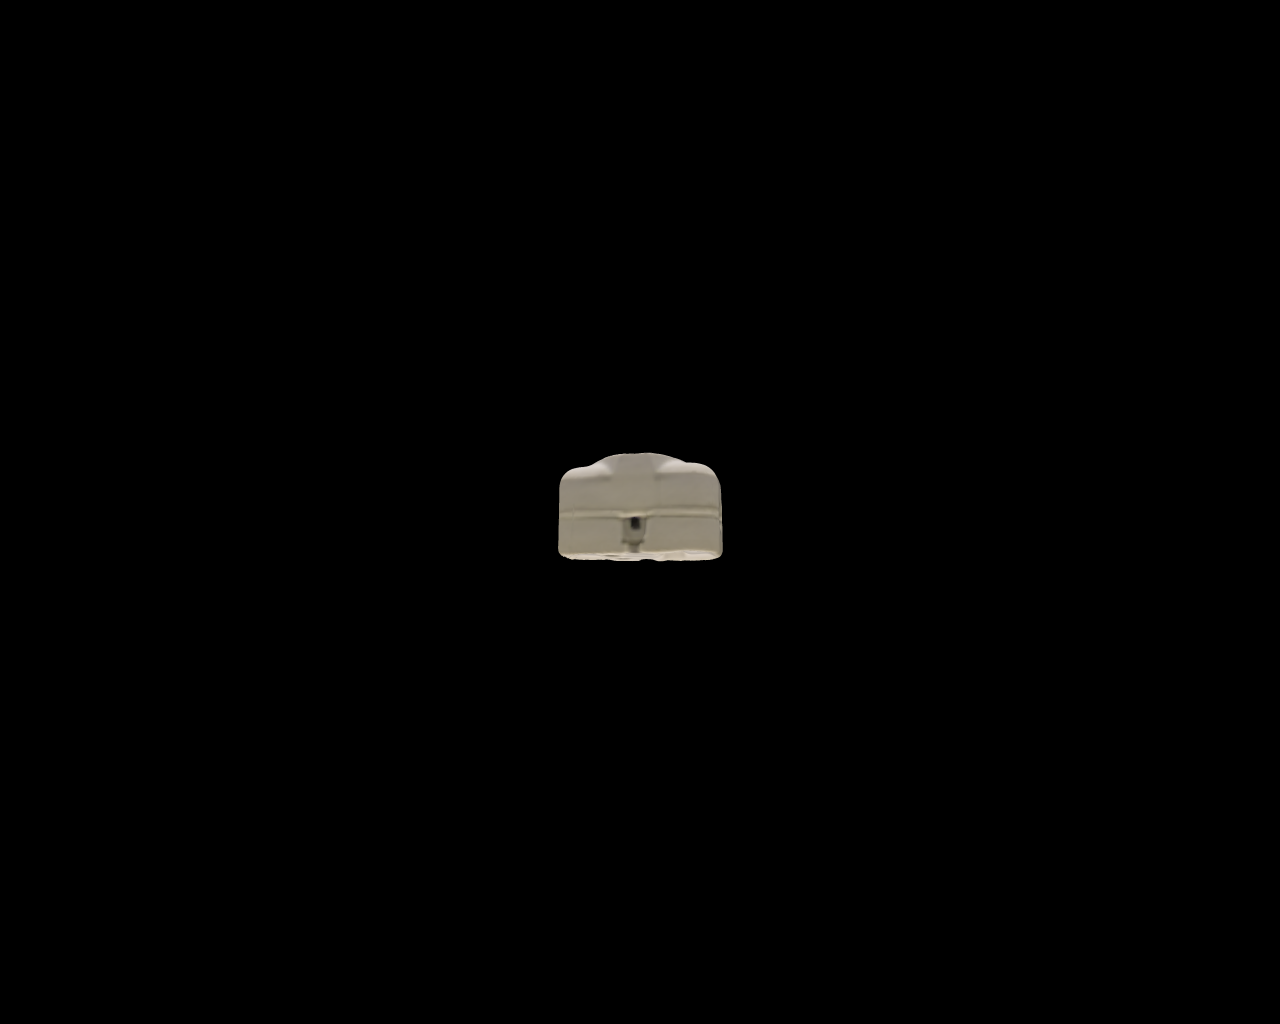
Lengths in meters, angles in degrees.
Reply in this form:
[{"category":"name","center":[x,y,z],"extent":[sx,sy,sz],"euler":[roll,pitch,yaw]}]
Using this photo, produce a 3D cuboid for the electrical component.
[{"category":"electrical component","center":[0.001,-0.003,0.650],"extent":[0.095,0.059,0.053],"euler":[-1,-7,9]}]
